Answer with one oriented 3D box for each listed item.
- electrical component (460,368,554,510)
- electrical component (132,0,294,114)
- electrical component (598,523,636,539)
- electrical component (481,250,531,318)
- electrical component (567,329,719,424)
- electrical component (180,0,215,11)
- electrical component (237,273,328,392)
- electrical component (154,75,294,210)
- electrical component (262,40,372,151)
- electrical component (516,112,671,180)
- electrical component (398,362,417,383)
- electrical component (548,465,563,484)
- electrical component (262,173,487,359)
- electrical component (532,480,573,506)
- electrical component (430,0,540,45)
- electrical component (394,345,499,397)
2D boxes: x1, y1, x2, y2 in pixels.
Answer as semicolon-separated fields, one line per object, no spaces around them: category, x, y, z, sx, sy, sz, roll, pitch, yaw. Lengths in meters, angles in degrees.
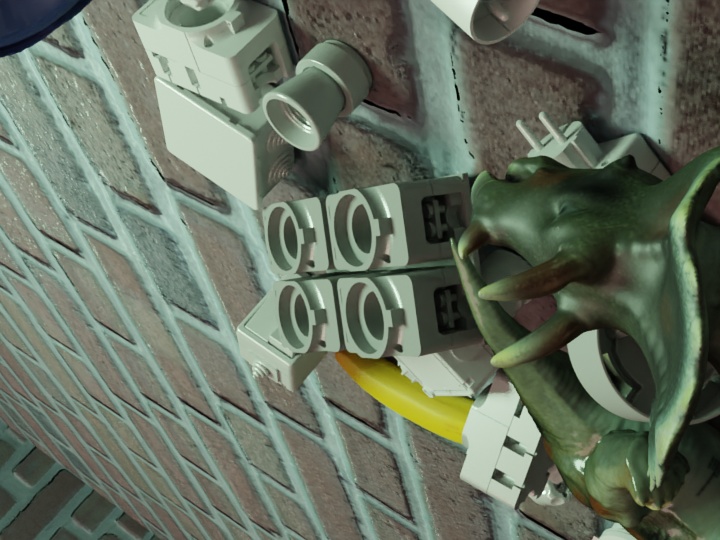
electrical component;0.112;0.117;0.781;0.056;0.089;0.050;26;-163;30
electrical component;-0.095;-0.148;0.688;0.089;0.050;0.055;26;152;29
electrical component;0.229;0.214;0.826;0.080;0.051;0.080;33;155;18
electrical component;0.089;0.016;0.701;0.040;0.046;0.040;33;155;18
electrical component;0.161;0.032;0.566;0.099;0.099;0.064;43;162;-4
electrical component;-0.106;-0.189;0.642;0.062;0.043;0.043;45;156;-5
electrical component;-0.061;0.053;0.923;0.062;0.096;0.061;33;154;17
electrical component;-0.093;-0.103;0.763;0.100;0.048;0.099;34;155;15
electrical component;-0.025;-0.106;0.650;0.045;0.055;0.045;32;155;18
electrical component;0.110;-0.050;0.556;0.076;0.047;0.066;48;155;-16
electrical component;0.051;0.070;0.859;0.040;0.040;0.046;40;162;3
electrical component;0.140;0.129;0.820;0.062;0.043;0.043;42;156;0
electrical component;0.000;0.000;0.720;0.186;0.060;0.105;-4;95;59
electrical component;0.154;0.179;0.897;0.035;0.035;0.061;43;159;-4
electrical component;0.042;-0.145;0.496;0.081;0.043;0.043;49;162;28
electrical component;0.063;0.051;0.789;0.061;0.061;0.096;47;162;-8
